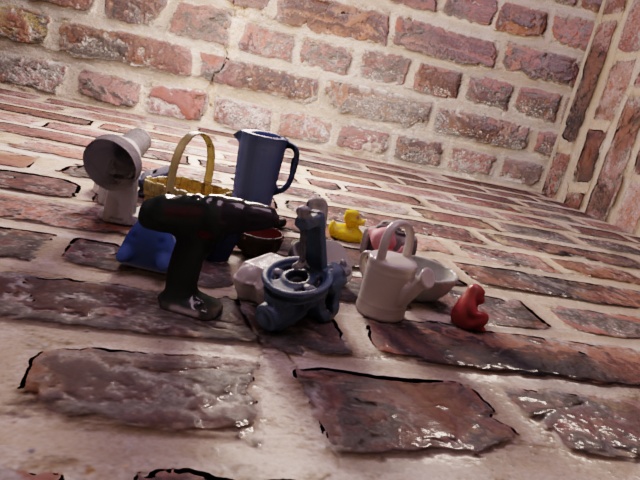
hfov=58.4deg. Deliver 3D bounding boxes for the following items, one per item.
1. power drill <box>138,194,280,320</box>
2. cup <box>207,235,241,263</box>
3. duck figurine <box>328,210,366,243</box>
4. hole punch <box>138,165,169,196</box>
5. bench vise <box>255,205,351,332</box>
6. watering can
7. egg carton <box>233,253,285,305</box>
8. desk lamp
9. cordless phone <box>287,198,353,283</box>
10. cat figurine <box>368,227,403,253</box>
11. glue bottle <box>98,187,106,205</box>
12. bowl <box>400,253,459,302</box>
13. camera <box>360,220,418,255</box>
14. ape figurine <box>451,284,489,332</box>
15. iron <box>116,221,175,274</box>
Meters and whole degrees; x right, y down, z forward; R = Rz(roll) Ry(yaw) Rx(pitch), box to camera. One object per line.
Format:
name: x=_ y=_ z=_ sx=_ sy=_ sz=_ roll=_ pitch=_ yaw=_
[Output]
power drill: x=-0.193 y=0.020 z=0.950 sx=0.229 sy=0.208 sz=0.076 roll=15 pitch=16 yaw=6
cup: x=-0.223 y=-0.006 z=1.218 sx=0.117 sy=0.095 sz=0.092 roll=22 pitch=18 yaw=28
duck figurine: x=0.079 y=-0.045 z=1.601 sx=0.104 sy=0.086 sz=0.077 roll=13 pitch=16 yaw=-2
hole punch: x=-0.454 y=-0.169 z=1.592 sx=0.101 sy=0.091 sz=0.108 roll=8 pitch=17 yaw=-16
bench vise: x=-0.021 y=0.039 z=0.998 sx=0.121 sy=0.220 sz=0.208 roll=18 pitch=17 yaw=18
watering can: x=0.146 y=0.057 z=1.117 sx=0.172 sy=0.194 sz=0.101 roll=20 pitch=17 yaw=23
egg carton: x=-0.090 y=0.076 z=1.090 sx=0.107 sy=0.069 sz=0.151 roll=19 pitch=17 yaw=21
desk lamp: x=-0.444 y=-0.145 z=1.298 sx=0.118 sy=0.213 sz=0.203 roll=13 pitch=16 yaw=2
cordless phone: x=0.011 y=0.004 z=1.204 sx=0.148 sy=0.185 sz=0.093 roll=-2 pitch=22 yaw=-43
cat figurine: x=0.165 y=0.019 z=1.398 sx=0.067 sy=0.118 sz=0.127 roll=3 pitch=19 yaw=-31
glue bottle: x=-0.498 y=-0.169 z=1.411 sx=0.078 sy=0.173 sz=0.037 roll=4 pitch=18 yaw=-28
bowl: x=0.217 y=0.092 z=1.269 sx=0.167 sy=0.075 sz=0.167 roll=12 pitch=16 yaw=-3
camera: x=0.198 y=0.000 z=1.518 sx=0.142 sy=0.101 sz=0.137 roll=20 pitch=18 yaw=23
ape figurine: x=0.310 y=0.134 z=1.169 sx=0.076 sy=0.092 sz=0.078 roll=12 pitch=16 yaw=-5
iron: x=-0.303 y=-0.025 z=1.135 sx=0.118 sy=0.141 sz=0.258 roll=13 pitch=16 yaw=0
